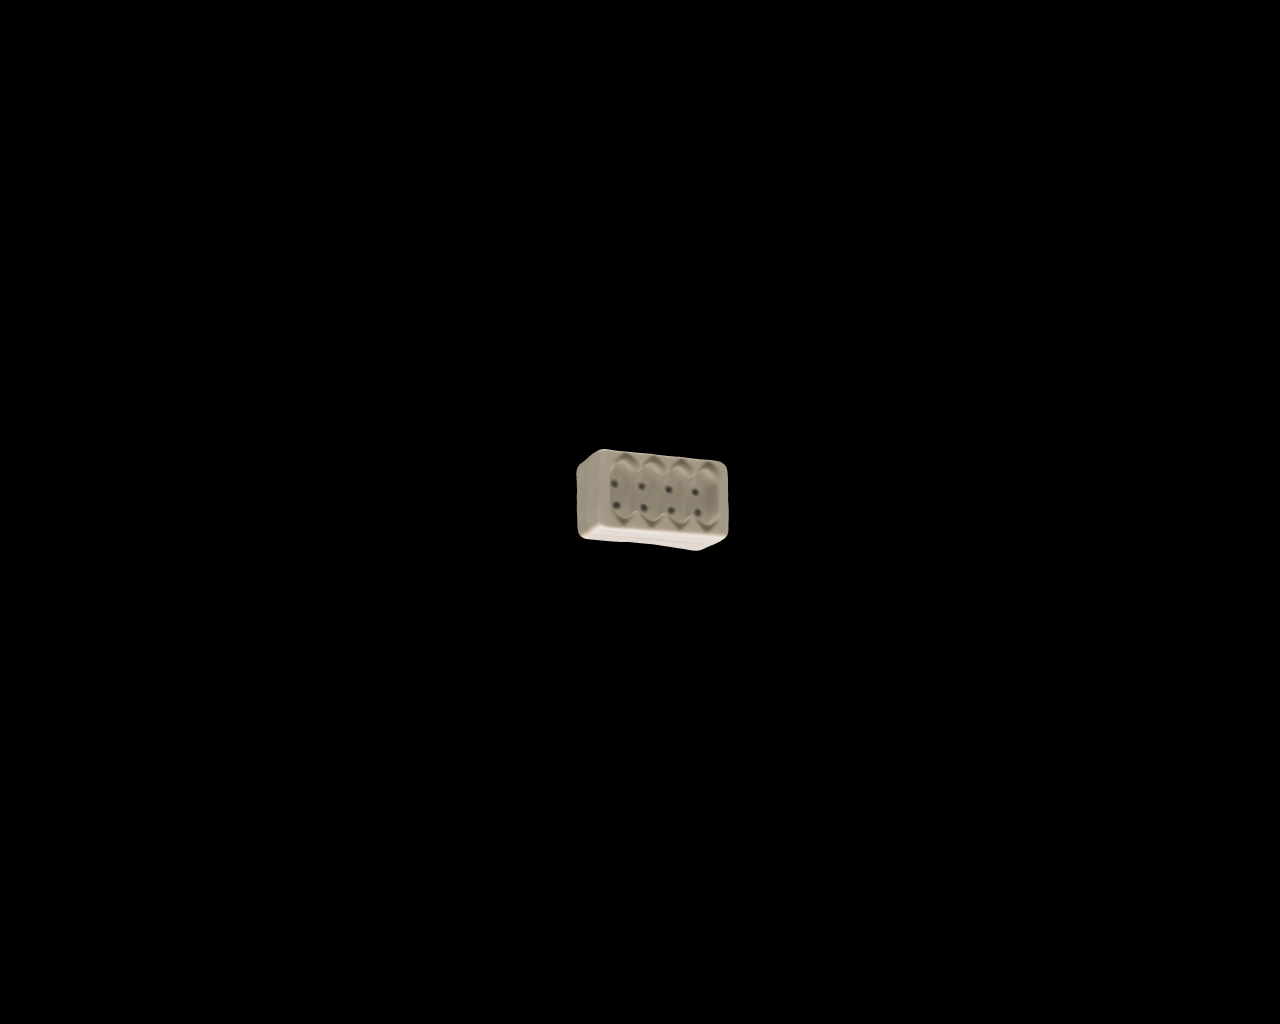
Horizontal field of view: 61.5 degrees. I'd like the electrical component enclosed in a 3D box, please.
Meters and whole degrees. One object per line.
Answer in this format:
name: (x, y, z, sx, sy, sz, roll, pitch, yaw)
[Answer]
electrical component: (0.001, -0.003, 0.650, 0.083, 0.047, 0.075, 6, -15, -22)
